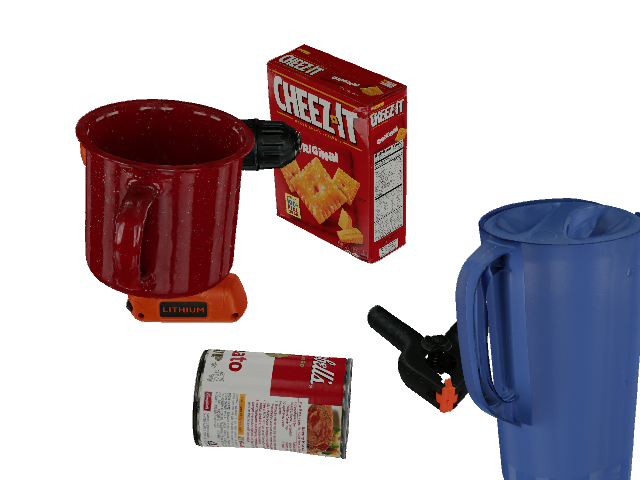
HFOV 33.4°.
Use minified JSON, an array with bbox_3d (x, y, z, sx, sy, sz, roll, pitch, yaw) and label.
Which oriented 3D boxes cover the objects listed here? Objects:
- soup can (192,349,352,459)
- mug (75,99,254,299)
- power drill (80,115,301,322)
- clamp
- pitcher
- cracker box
[{"bbox_3d":[-0.031,0.111,0.726,0.102,0.068,0.068,4,0,4],"label":"soup can"},{"bbox_3d":[-0.086,-0.016,0.565,0.093,0.081,0.117,8,28,1],"label":"mug"},{"bbox_3d":[-0.106,-0.020,0.923,0.184,0.188,0.057,1,27,5],"label":"power drill"},{"bbox_3d":[0.124,0.111,1.073,0.120,0.039,0.171,-9,30,-9],"label":"clamp"},{"bbox_3d":[0.192,0.095,0.876,0.149,0.243,0.145,-1,17,11],"label":"pitcher"},{"bbox_3d":[0.018,-0.098,1.239,0.164,0.214,0.072,29,46,36],"label":"cracker box"}]
